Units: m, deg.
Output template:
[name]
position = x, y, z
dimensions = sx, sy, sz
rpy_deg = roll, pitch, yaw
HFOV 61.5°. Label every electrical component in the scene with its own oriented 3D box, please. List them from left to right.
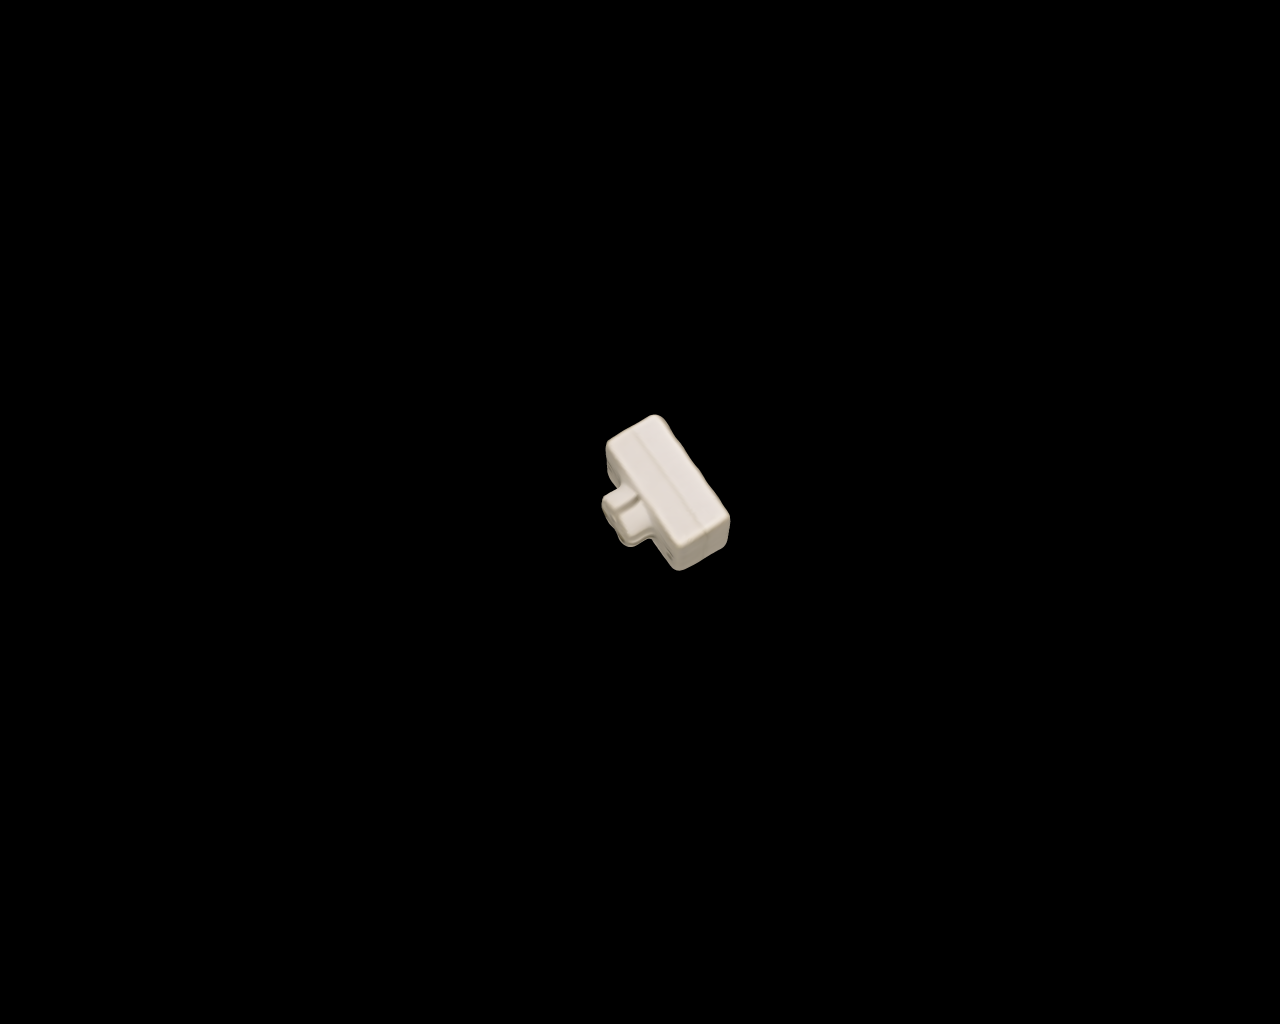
[electrical component]
position = 0.001, -0.003, 0.650
dimensions = 0.076, 0.083, 0.047
rpy_deg = -30, -19, -12
